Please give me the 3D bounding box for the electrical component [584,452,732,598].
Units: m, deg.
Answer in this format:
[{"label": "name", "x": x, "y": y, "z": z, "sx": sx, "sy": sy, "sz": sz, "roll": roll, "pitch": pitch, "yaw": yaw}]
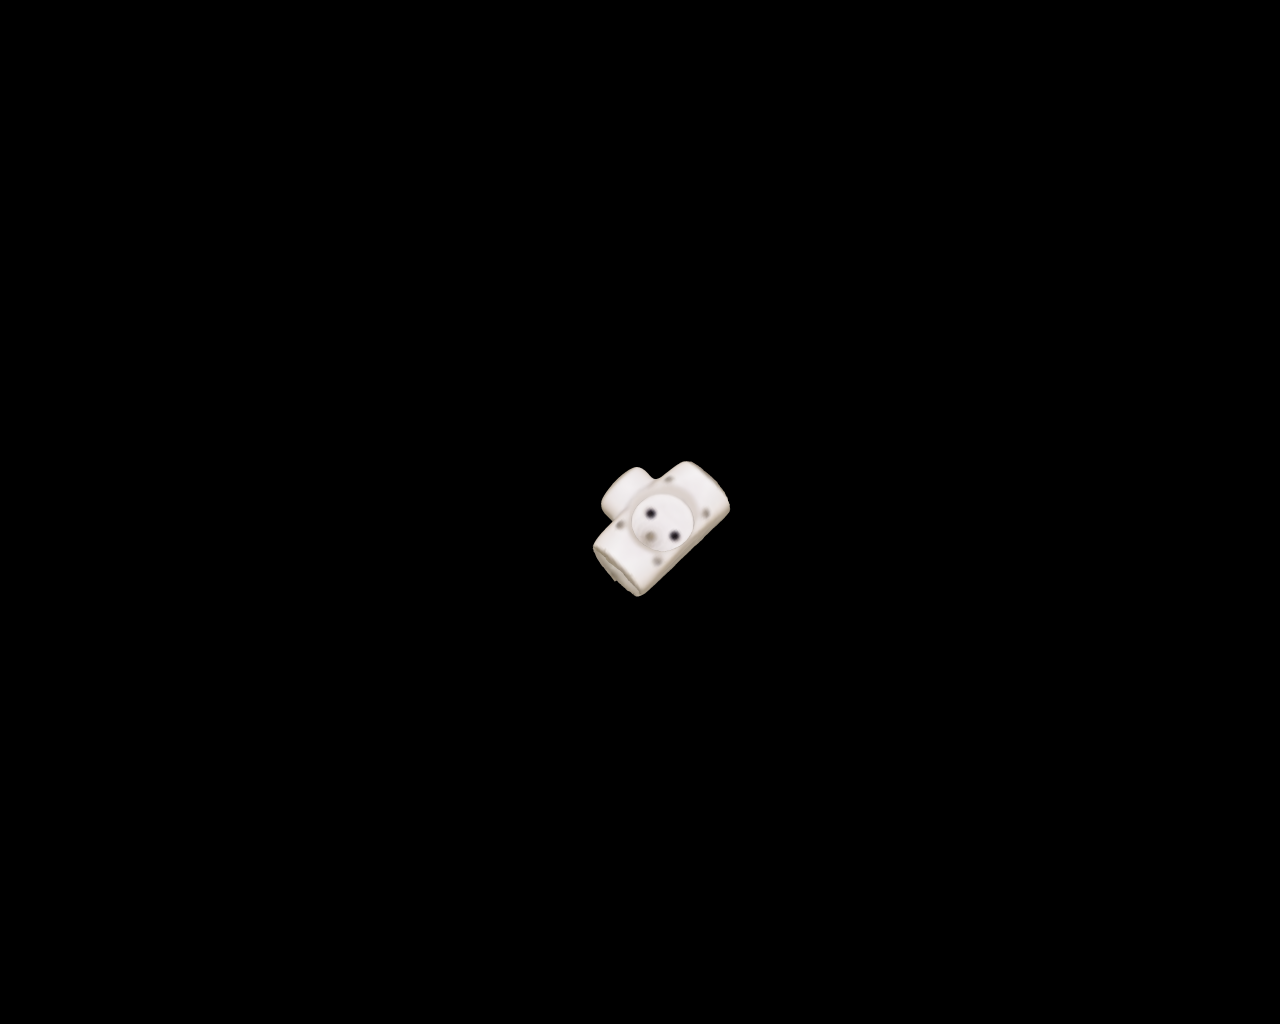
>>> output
[{"label": "electrical component", "x": 0.001, "y": -0.003, "z": 0.650, "sx": 0.077, "sy": 0.079, "sz": 0.044, "roll": -43, "pitch": -12, "yaw": -11}]
